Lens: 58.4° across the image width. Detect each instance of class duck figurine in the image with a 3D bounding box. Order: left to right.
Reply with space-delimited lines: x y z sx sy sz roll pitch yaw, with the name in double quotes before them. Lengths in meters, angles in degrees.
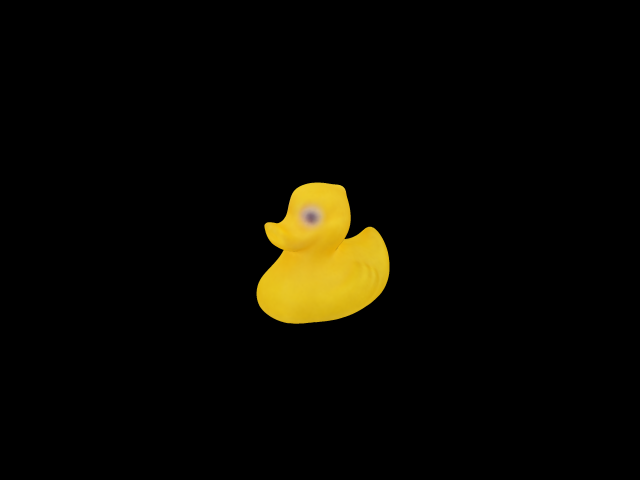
"duck figurine" 0.004 0.001 0.400 0.105 0.086 0.077 -16 27 -33
